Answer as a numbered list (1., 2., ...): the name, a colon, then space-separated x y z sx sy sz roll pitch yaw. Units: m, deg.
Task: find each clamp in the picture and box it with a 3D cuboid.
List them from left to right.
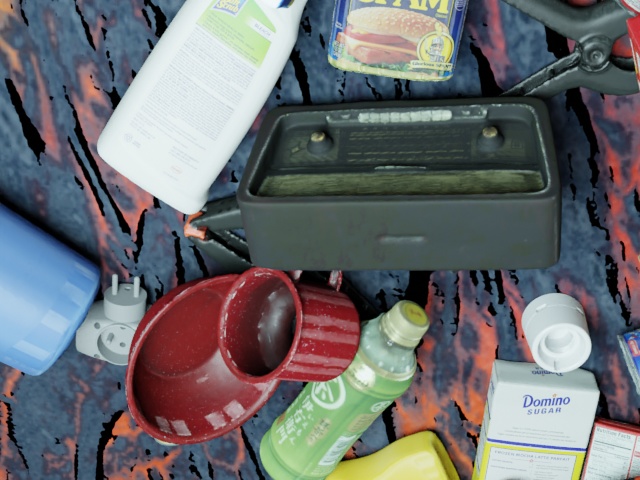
1. clamp: -0.006 0.001 0.892 0.210 0.036 0.165 19 126 -5
2. clamp: 0.200 -0.138 0.814 0.171 0.039 0.120 7 131 1

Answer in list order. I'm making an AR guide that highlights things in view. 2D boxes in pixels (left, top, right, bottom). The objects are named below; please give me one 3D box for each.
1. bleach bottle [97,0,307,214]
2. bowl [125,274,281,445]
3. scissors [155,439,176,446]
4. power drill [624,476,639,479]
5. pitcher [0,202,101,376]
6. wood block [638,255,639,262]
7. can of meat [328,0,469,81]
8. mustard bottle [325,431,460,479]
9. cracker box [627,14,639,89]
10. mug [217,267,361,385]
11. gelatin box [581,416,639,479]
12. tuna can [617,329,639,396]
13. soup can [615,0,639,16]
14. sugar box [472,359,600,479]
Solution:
1. bleach bottle: -0.064 -0.144 0.810 0.102 0.068 0.251 34 112 -15
2. bowl: -0.102 0.091 0.905 0.161 0.055 0.162 -18 124 -30
3. scissors: -0.095 0.115 0.971 0.096 0.016 0.202 40 112 -17
4. power drill: 0.259 0.274 0.942 0.188 0.057 0.184 -25 108 25
5. pitcher: -0.312 0.014 0.876 0.242 0.149 0.145 32 99 -17
6. wood block: 0.349 0.102 0.902 0.090 0.091 0.206 -21 114 13
7. can of meat: 0.059 -0.169 0.794 0.102 0.057 0.084 8 120 -1
8. mustard bottle: 0.036 0.251 1.013 0.192 0.058 0.096 -21 117 13
9. cracker box: 0.336 -0.128 0.750 0.214 0.072 0.164 -20 151 13
10. mug: -0.017 0.061 0.855 0.081 0.093 0.117 13 100 -46
11. gelatin box: 0.278 0.213 0.974 0.073 0.030 0.089 12 96 13
12. tuna can: 0.286 0.117 0.915 0.034 0.086 0.086 -20 115 11
13. soup can: 0.251 -0.201 0.732 0.068 0.102 0.068 3 76 -12
14. sugar box: 0.193 0.197 0.985 0.093 0.048 0.176 6 115 1
